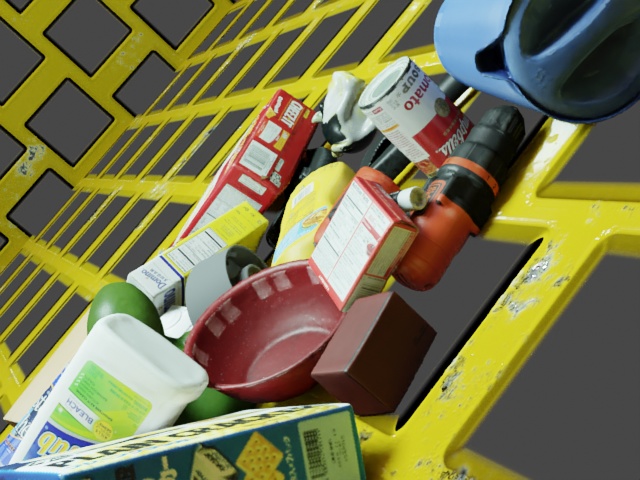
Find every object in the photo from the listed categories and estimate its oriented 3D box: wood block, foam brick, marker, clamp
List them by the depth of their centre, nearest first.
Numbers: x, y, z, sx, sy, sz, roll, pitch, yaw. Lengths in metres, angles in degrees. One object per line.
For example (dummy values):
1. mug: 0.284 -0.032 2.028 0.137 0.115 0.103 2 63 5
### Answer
1. foam brick: 0.041 0.086 0.799 0.051 0.053 0.078 -19 32 55
2. marker: 0.045 -0.026 0.897 0.121 0.020 0.020 -13 39 56
3. clamp: 0.103 -0.125 1.110 0.165 0.036 0.209 -27 26 57
4. clamp: -0.019 -0.056 1.245 0.120 0.039 0.171 -40 15 11
5. wood block: -0.272 0.160 1.285 0.206 0.090 0.091 -55 20 -23

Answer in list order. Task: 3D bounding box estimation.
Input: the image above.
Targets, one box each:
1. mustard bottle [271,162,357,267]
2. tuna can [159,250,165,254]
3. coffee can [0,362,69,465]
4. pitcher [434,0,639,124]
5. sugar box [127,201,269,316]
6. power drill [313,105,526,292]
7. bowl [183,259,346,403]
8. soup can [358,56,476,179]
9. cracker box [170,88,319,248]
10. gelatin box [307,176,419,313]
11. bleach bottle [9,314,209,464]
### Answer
1. mustard bottle: -0.007 0.002 1.065 0.096 0.058 0.191 -39 20 27
2. tuna can: -0.166 0.051 1.276 0.033 0.086 0.086 -54 19 -13
3. coffee can: -0.279 0.219 1.159 0.140 0.102 0.103 -51 19 -10
4. pitcher: 0.191 -0.178 0.912 0.145 0.149 0.243 -62 14 6
5. sugar box: -0.139 0.033 1.175 0.176 0.048 0.093 -39 -17 -37
6. power drill: 0.084 -0.036 0.941 0.184 0.057 0.188 -54 19 -20
7. bowl: -0.034 0.087 0.913 0.162 0.055 0.162 -21 30 12
8. soup can: 0.094 -0.115 1.009 0.069 0.102 0.068 -41 19 17
9. cracker box: -0.097 -0.061 1.316 0.214 0.072 0.164 -49 12 43
10. gelatin box: 0.033 0.005 0.854 0.089 0.030 0.073 -60 36 19
11. bleach bottle: -0.197 0.187 0.867 0.251 0.102 0.068 -57 -10 13
